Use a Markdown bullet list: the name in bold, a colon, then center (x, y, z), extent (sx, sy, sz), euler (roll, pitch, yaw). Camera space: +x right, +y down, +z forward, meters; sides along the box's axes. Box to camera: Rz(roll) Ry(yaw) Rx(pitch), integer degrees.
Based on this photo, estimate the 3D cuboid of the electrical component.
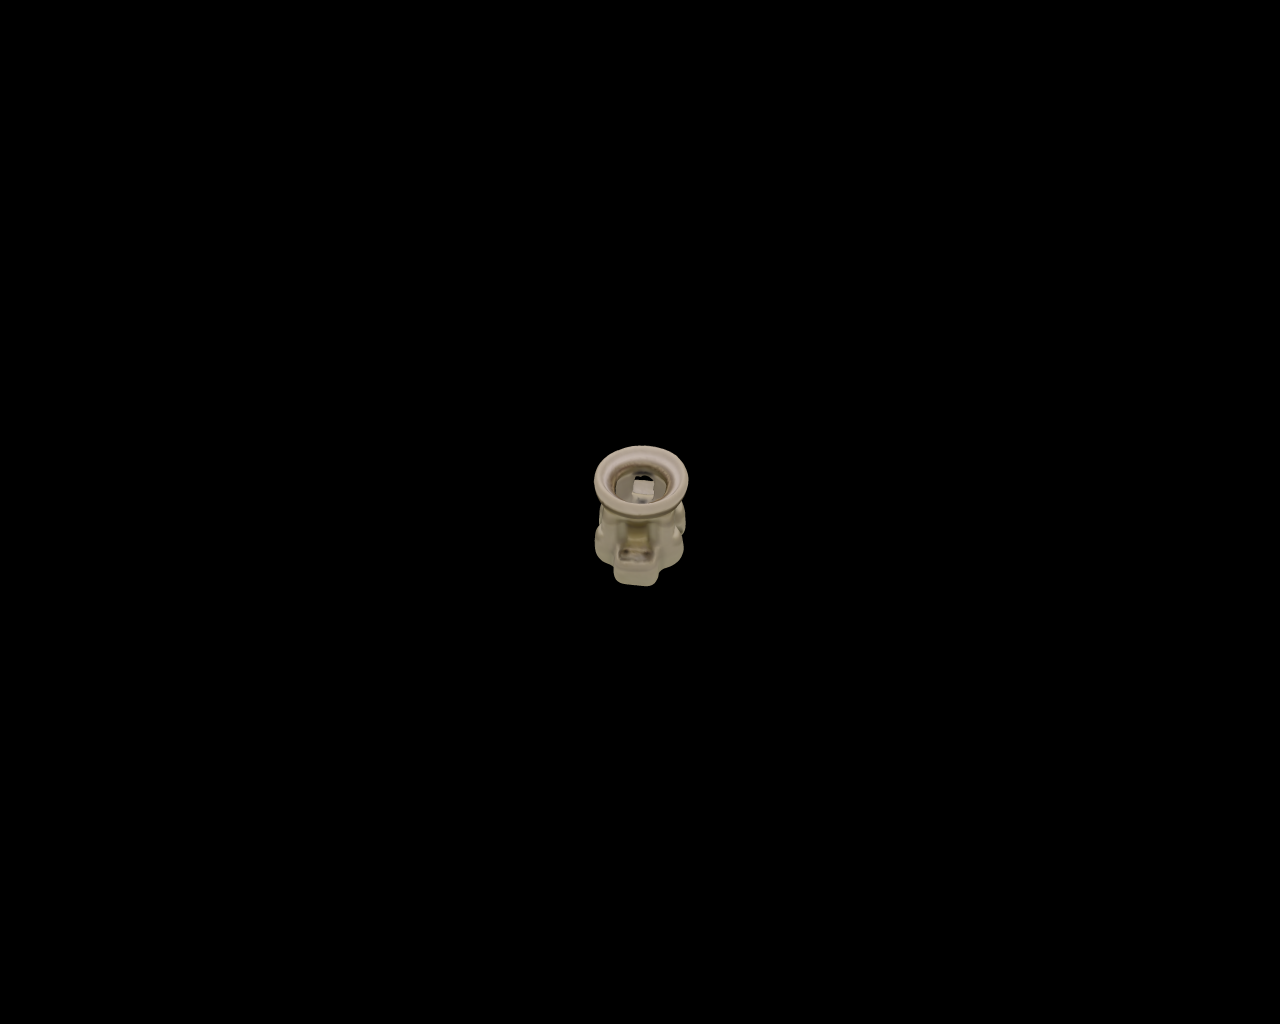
- **electrical component**: center (0.001, -0.003, 0.650), extent (0.058, 0.056, 0.078), euler (4, 44, 4)
